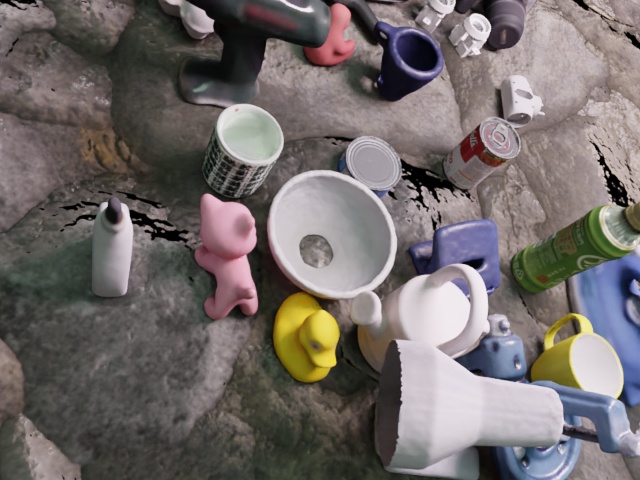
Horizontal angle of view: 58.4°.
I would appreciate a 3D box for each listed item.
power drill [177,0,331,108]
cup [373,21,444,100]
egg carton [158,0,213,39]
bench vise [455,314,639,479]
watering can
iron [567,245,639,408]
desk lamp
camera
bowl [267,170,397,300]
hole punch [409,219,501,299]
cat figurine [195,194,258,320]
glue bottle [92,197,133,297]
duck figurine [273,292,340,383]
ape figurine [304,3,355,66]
[{"bbox_3d":[-0.112,-0.252,0.696,0.230,0.208,0.075,2,67,-21],"label":"power drill"},{"bbox_3d":[0.114,-0.263,0.859,0.118,0.094,0.092,39,59,-2],"label":"cup"},{"bbox_3d":[-0.151,-0.352,0.804,0.107,0.069,0.150,42,59,-1],"label":"egg carton"},{"bbox_3d":[0.240,0.186,0.645,0.122,0.219,0.207,-28,80,-29],"label":"bench vise"},{"bbox_3d":[0.118,0.092,0.650,0.173,0.193,0.101,-14,74,-26],"label":"watering can"},{"bbox_3d":[0.451,0.096,0.816,0.119,0.141,0.258,-6,71,-24],"label":"iron"},{"bbox_3d":[0.132,0.186,0.604,0.204,0.213,0.118,13,64,-17],"label":"desk lamp"},{"bbox_3d":[0.315,-0.417,1.005,0.143,0.100,0.137,18,62,-14],"label":"camera"},{"bbox_3d":[0.007,0.003,0.712,0.168,0.074,0.167,9,65,-19],"label":"bowl"},{"bbox_3d":[0.192,0.032,0.766,0.109,0.091,0.101,-10,72,-25],"label":"hole punch"},{"bbox_3d":[-0.098,0.014,0.639,0.067,0.117,0.128,-10,72,-25],"label":"cat figurine"},{"bbox_3d":[-0.207,-0.002,0.570,0.037,0.173,0.078,1,68,-22],"label":"glue bottle"},{"bbox_3d":[-0.008,0.105,0.656,0.078,0.086,0.104,-5,70,-24],"label":"duck figurine"},{"bbox_3d":[0.017,-0.307,0.840,0.076,0.092,0.078,-33,83,-30],"label":"ape figurine"}]
